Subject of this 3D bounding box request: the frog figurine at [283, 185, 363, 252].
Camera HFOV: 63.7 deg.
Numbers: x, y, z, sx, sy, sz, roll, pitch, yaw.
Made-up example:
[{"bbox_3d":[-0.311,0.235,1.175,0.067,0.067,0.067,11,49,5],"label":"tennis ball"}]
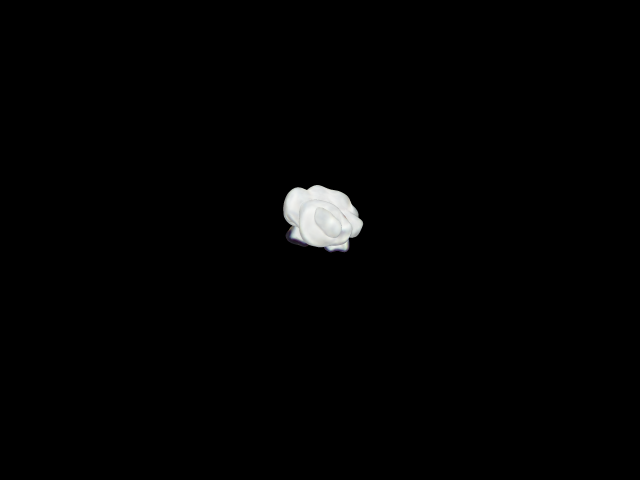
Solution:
[{"bbox_3d":[0.003,-0.043,0.850,0.138,0.124,0.157,31,-14,9],"label":"frog figurine"}]
